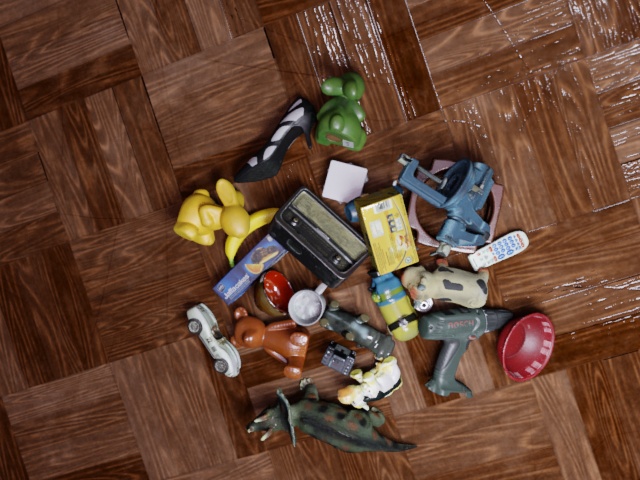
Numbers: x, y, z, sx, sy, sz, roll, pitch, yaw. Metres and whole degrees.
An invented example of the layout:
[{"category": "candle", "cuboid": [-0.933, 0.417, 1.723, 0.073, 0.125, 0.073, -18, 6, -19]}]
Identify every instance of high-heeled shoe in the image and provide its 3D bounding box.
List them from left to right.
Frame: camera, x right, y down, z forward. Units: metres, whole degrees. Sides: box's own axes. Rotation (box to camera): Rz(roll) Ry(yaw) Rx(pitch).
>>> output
[{"category": "high-heeled shoe", "cuboid": [-0.116, -0.239, 1.287, 0.249, 0.086, 0.145, -22, 68, 18]}]

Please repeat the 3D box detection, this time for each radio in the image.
[{"category": "radio", "cuboid": [-0.003, -0.004, 1.247, 0.229, 0.073, 0.131, 41, 56, 5]}]

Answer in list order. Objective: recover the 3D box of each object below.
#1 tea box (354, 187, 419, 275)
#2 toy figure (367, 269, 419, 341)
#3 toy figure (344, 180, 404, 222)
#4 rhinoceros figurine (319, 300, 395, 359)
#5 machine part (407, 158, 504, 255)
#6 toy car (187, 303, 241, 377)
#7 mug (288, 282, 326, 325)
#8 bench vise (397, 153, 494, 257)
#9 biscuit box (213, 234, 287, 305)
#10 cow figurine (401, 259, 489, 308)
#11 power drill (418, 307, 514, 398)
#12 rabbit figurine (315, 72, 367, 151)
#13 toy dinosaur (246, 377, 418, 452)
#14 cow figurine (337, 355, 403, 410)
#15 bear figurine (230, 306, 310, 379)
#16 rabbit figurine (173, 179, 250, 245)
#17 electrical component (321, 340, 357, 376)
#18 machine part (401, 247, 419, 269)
[{"category": "tea box", "cuboid": [0.146, -0.020, 1.183, 0.098, 0.068, 0.169, -18, 113, -4]}, {"category": "toy figure", "cuboid": [0.170, 0.149, 1.254, 0.082, 0.089, 0.180, -22, 93, 14]}, {"category": "toy figure", "cuboid": [0.131, -0.085, 1.236, 0.154, 0.064, 0.058, -22, 72, -17]}, {"category": "rhinoceros figurine", "cuboid": [0.084, 0.216, 1.262, 0.190, 0.112, 0.073, 25, 68, 18]}, {"category": "machine part", "cuboid": [0.303, -0.077, 1.226, 0.202, 0.087, 0.200, 11, 95, 6]}, {"category": "toy car", "cuboid": [-0.260, 0.248, 1.325, 0.056, 0.073, 0.201, -35, 88, 9]}, {"category": "mug", "cuboid": [-0.021, 0.142, 1.271, 0.081, 0.107, 0.109, 32, 94, 5]}, {"category": "bench vise", "cuboid": [0.252, -0.091, 1.119, 0.240, 0.129, 0.223, 31, 89, -12]}, {"category": "biscuit box", "cuboid": [-0.168, 0.069, 1.310, 0.202, 0.059, 0.063, -44, 87, 8]}, {"category": "cow figurine", "cuboid": [0.279, 0.105, 1.210, 0.195, 0.127, 0.085, 13, 125, 8]}, {"category": "power drill", "cuboid": [0.330, 0.253, 1.230, 0.232, 0.086, 0.207, 6, 105, -16]}, {"category": "rabbit figurine", "cuboid": [0.049, -0.312, 1.228, 0.121, 0.159, 0.170, 11, 79, 16]}, {"category": "toy dinosaur", "cuboid": [0.035, 0.429, 1.238, 0.405, 0.192, 0.131, 14, 97, 8]}, {"category": "cow figurine", "cuboid": [0.118, 0.344, 1.254, 0.167, 0.068, 0.098, -32, 110, -24]}, {"category": "bear figurine", "cuboid": [-0.125, 0.237, 1.282, 0.196, 0.132, 0.120, 14, 100, 1]}, {"category": "rabbit figurine", "cuboid": [-0.236, -0.056, 1.286, 0.173, 0.121, 0.162, 12, 72, 27]}, {"category": "electrical component", "cuboid": [0.045, 0.281, 1.264, 0.075, 0.119, 0.047, 24, 96, 3]}, {"category": "machine part", "cuboid": [0.157, 0.003, 1.269, 0.139, 0.039, 0.084, 39, 116, 4]}]
